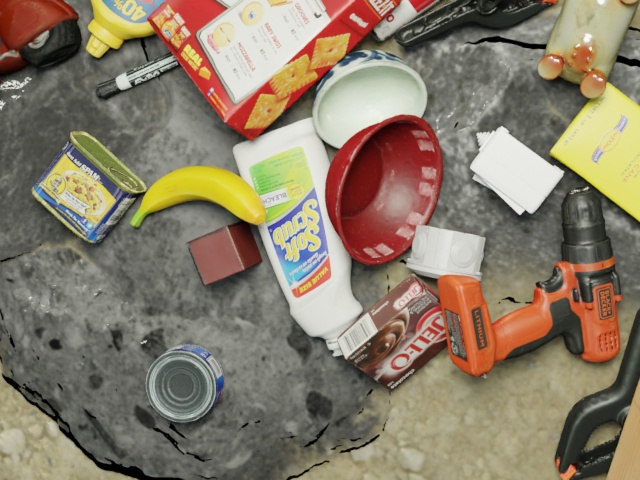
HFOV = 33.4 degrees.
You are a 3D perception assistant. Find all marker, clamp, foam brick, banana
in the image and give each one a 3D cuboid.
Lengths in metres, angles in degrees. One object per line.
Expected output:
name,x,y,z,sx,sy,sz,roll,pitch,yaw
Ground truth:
marker,-0.196,-0.187,1.194,0.121,0.020,0.020,-22,91,12
clamp,0.333,0.180,1.107,0.164,0.036,0.210,32,110,-15
foam brick,-0.104,0.013,1.165,0.053,0.078,0.051,-22,92,14
clamp,0.157,-0.242,1.084,0.171,0.120,0.039,2,54,-22
banana,-0.127,-0.047,1.153,0.198,0.037,0.069,-1,80,41

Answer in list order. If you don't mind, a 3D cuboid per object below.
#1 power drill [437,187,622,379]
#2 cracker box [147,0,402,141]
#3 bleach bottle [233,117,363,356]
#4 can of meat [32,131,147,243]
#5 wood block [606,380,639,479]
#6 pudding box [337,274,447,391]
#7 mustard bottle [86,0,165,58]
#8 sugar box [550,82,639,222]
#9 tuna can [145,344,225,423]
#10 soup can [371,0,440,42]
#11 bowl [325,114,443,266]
power drill,0.216,0.051,1.078,0.187,0.057,0.184,-13,100,-16
cracker box,-0.047,-0.233,1.084,0.214,0.072,0.164,-42,64,9
bleach bottle,-0.008,0.001,1.154,0.103,0.068,0.251,-19,93,15
can of meat,-0.260,-0.058,1.199,0.102,0.057,0.084,42,103,5
wood block,0.350,0.228,1.058,0.090,0.091,0.206,8,111,-8
pudding box,0.087,0.099,1.132,0.113,0.039,0.090,-40,131,13
mustard bottle,-0.195,-0.281,1.165,0.096,0.058,0.192,38,101,0
sugar box,0.332,-0.072,1.090,0.176,0.048,0.093,38,101,7
tuna can,-0.153,0.163,1.210,0.086,0.033,0.086,1,96,10
soup can,0.085,-0.262,1.109,0.102,0.068,0.068,-34,88,13
bowl,0.056,-0.057,1.109,0.055,0.161,0.162,23,100,40
